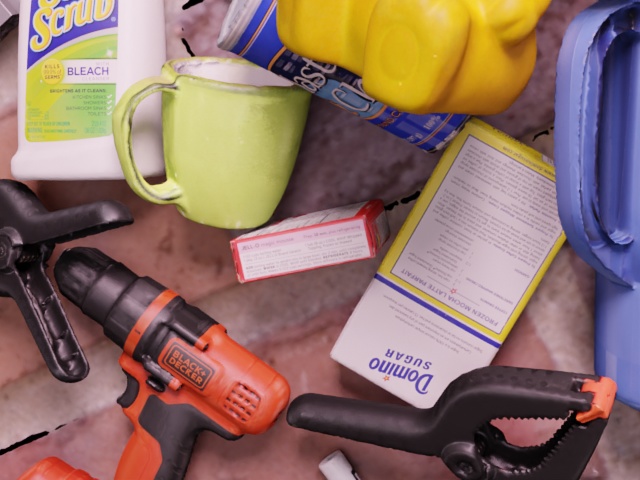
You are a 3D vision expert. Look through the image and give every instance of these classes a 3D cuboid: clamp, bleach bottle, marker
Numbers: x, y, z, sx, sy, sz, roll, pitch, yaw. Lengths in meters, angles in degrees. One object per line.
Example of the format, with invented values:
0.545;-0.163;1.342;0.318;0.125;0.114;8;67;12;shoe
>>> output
-0.194;0.018;0.701;0.172;0.039;0.120;16;92;37;clamp
-0.151;-0.165;0.684;0.103;0.068;0.251;0;96;18;bleach bottle
0.084;0.123;0.652;0.164;0.036;0.210;43;131;-6;clamp
0.041;0.197;0.727;0.020;0.020;0.121;-35;91;14;marker

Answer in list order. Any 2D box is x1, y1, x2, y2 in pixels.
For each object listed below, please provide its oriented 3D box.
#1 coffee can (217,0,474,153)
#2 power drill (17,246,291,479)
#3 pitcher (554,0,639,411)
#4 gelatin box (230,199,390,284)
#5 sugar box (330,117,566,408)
0.026;-0.126;0.613;0.140;0.103;0.103;25;104;-14;coffee can
-0.137;0.119;0.731;0.184;0.057;0.188;35;105;8;power drill
0.208;-0.025;0.599;0.149;0.144;0.243;5;103;16;pitcher
-0.005;0.001;0.676;0.089;0.073;0.030;-12;97;13;gelatin box
0.088;0.020;0.676;0.093;0.048;0.176;31;107;4;sugar box
